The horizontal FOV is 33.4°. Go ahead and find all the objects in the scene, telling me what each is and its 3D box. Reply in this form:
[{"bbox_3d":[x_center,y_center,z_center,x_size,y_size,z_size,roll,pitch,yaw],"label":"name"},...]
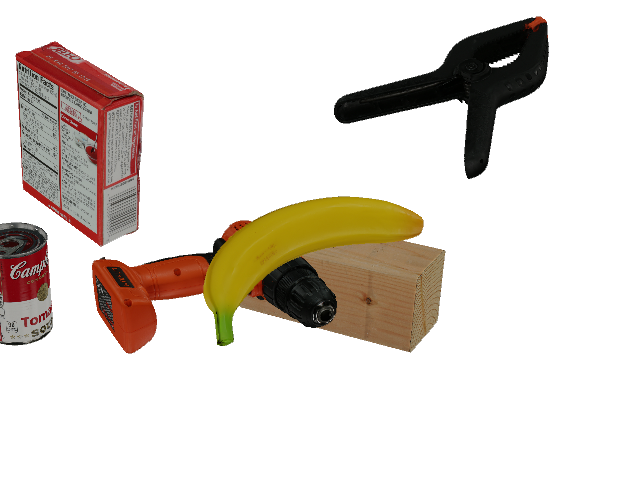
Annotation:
[{"bbox_3d":[0.139,-0.132,0.938,0.209,0.036,0.165,-33,45,-21],"label":"clamp"},{"bbox_3d":[-0.299,0.043,1.044,0.068,0.102,0.068,3,28,-2],"label":"soup can"},{"bbox_3d":[-0.130,-0.053,0.579,0.073,0.089,0.030,32,40,30],"label":"gelatin box"},{"bbox_3d":[-0.098,0.045,0.960,0.187,0.057,0.185,-12,25,-25],"label":"power drill"},{"bbox_3d":[0.022,0.043,1.174,0.206,0.091,0.090,14,26,22],"label":"wood block"},{"bbox_3d":[-0.014,0.006,0.769,0.197,0.069,0.037,-29,-7,-30],"label":"banana"}]
